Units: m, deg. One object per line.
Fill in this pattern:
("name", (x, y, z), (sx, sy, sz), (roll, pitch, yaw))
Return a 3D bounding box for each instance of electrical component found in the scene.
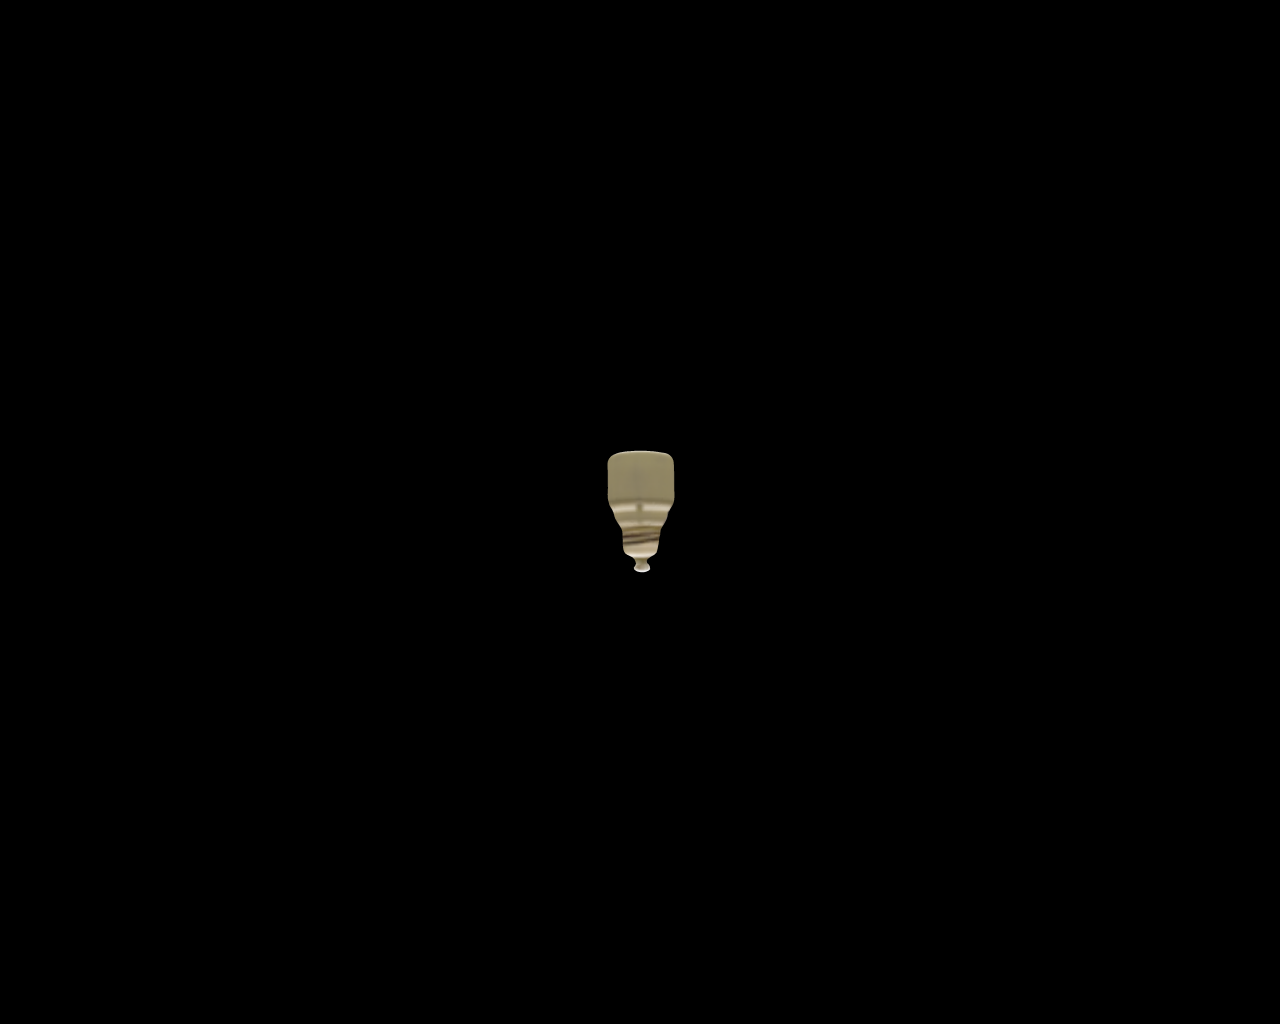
("electrical component", (0.001, -0.003, 0.650), (0.040, 0.078, 0.040), (0, -5, 0))
